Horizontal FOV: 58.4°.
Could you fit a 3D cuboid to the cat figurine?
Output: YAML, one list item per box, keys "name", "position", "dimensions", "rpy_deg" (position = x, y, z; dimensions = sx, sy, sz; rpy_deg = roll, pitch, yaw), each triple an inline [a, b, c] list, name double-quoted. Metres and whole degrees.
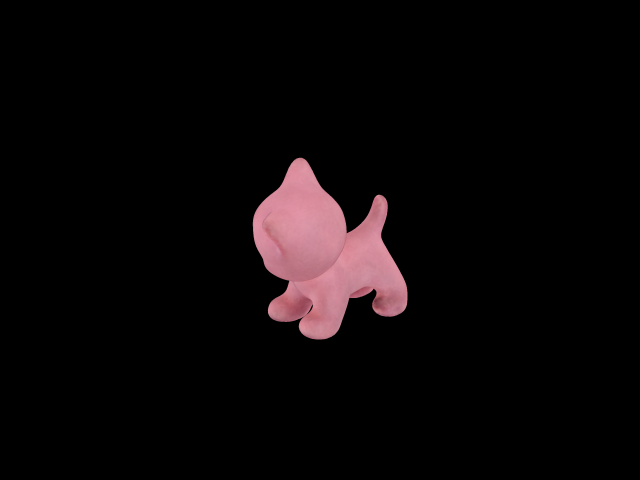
- name: "cat figurine"
  position: [0.004, 0.001, 0.400]
  dimensions: [0.128, 0.118, 0.067]
  rpy_deg: [-14, 22, -37]
